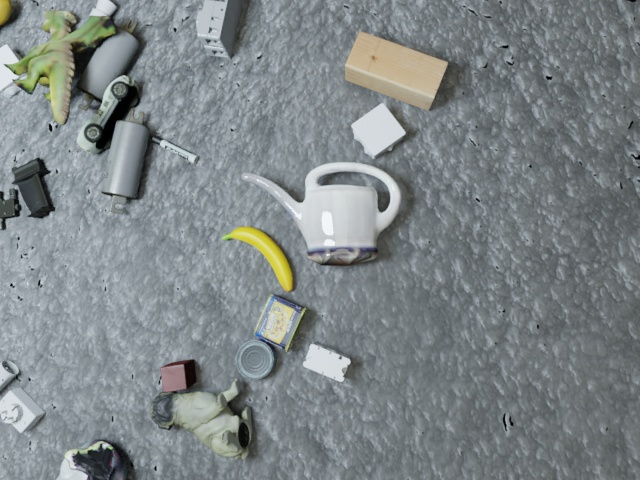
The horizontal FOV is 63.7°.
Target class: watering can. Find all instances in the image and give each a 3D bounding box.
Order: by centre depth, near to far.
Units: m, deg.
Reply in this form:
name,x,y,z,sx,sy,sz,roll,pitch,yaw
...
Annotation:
name,x,y,z,sx,sy,sz,roll,pitch,yaw
watering can,0.003,-0.056,1.112,0.347,0.103,0.226,-1,84,3

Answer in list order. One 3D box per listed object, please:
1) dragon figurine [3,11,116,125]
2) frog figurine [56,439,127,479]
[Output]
name,x,y,z,sx,sy,sz,roll,pitch,yaw
dragon figurine,-0.556,-0.415,1.148,0.243,0.120,0.416,-47,56,-2
frog figurine,-0.483,0.504,1.081,0.137,0.125,0.156,28,122,-2
